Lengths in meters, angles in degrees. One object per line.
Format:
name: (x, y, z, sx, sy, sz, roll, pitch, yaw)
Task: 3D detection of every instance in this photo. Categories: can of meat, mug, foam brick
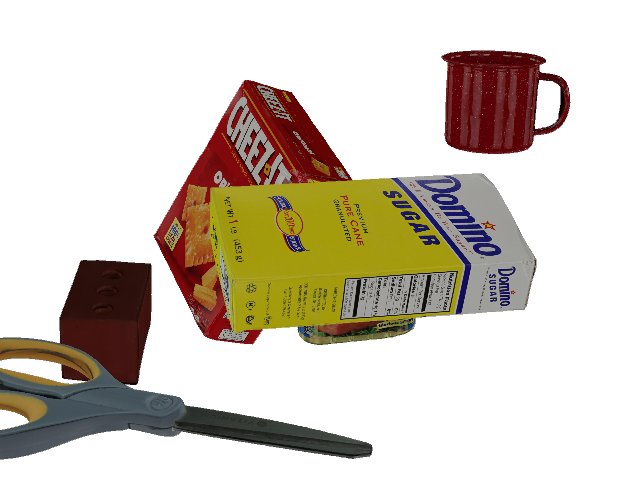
can of meat: (0.028, 0.032, 0.852, 0.102, 0.084, 0.057, -5, 29, -6)
mug: (0.167, -0.125, 0.970, 0.117, 0.081, 0.093, 5, 18, 13)
foam brick: (-0.147, 0.055, 0.739, 0.053, 0.051, 0.078, 4, 29, -4)

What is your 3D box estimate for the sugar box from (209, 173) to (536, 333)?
sugar box: (0.027, 0.004, 0.629, 0.176, 0.048, 0.093, -6, 39, -11)

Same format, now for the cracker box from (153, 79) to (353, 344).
cracker box: (-0.075, -0.028, 1.080, 0.071, 0.214, 0.164, 10, 35, -39)

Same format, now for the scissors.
scissors: (-0.087, 0.084, 0.470, 0.202, 0.016, 0.096, 15, 27, 26)
